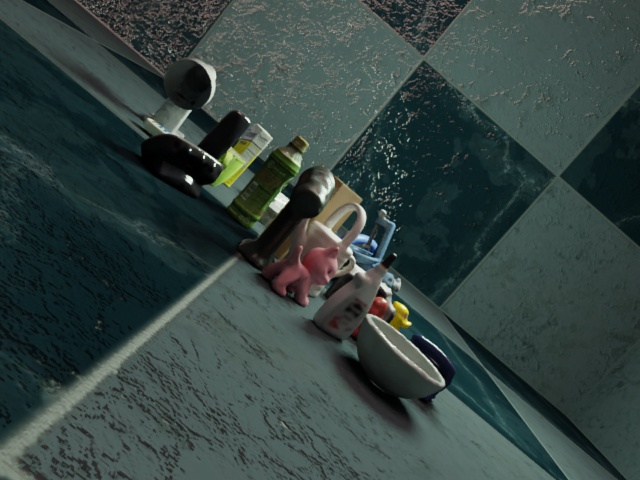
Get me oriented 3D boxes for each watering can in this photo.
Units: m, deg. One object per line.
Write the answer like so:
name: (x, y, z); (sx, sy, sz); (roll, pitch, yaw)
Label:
watering can: (0.011, 0.005, 1.107); (0.100, 0.194, 0.173); (44, 7, 34)

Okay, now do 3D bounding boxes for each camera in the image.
camera: (0.085, 0.119, 1.183); (0.143, 0.100, 0.137); (42, 6, 19)

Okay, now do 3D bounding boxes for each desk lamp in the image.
desk lamp: (-0.346, -0.360, 1.449); (0.118, 0.213, 0.203); (39, 6, -12)

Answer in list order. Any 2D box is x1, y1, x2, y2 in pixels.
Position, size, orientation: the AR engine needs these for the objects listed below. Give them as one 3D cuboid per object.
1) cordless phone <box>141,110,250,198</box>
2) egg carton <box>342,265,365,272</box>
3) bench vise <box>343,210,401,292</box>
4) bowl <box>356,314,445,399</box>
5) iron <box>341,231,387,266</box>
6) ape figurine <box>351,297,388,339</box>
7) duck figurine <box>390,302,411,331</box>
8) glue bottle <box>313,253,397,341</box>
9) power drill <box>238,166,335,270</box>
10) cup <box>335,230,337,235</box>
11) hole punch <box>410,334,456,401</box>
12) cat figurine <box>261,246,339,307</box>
cordless phone: (-0.226, -0.186, 1.071); (0.094, 0.185, 0.148); (44, 7, 34)
egg carton: (0.100, 0.119, 1.413); (0.107, 0.069, 0.150); (39, 6, -15)
bench vise: (0.143, 0.041, 1.532); (0.208, 0.219, 0.121); (38, 6, -21)
bowl: (0.115, 0.199, 0.917); (0.167, 0.074, 0.167); (40, 6, -5)
iron: (0.096, 0.037, 1.641); (0.118, 0.141, 0.259); (45, 8, 37)
ape figurine: (0.089, 0.144, 1.072); (0.076, 0.092, 0.077); (36, 8, -38)
duck figurine: (0.154, 0.175, 1.274); (0.104, 0.086, 0.077); (40, 6, -4)
glue bottle: (0.068, 0.088, 0.958); (0.078, 0.173, 0.037); (35, 8, -42)
power drill: (-0.051, -0.046, 1.029); (0.076, 0.208, 0.229); (39, 6, -8)
cup: (-0.020, -0.020, 1.559); (0.091, 0.095, 0.118); (44, 7, 31)
hole punch: (0.198, 0.236, 1.077); (0.108, 0.091, 0.101); (43, 7, 23)
cat figurine: (-0.020, 0.047, 0.984); (0.067, 0.117, 0.128); (45, 7, 36)
